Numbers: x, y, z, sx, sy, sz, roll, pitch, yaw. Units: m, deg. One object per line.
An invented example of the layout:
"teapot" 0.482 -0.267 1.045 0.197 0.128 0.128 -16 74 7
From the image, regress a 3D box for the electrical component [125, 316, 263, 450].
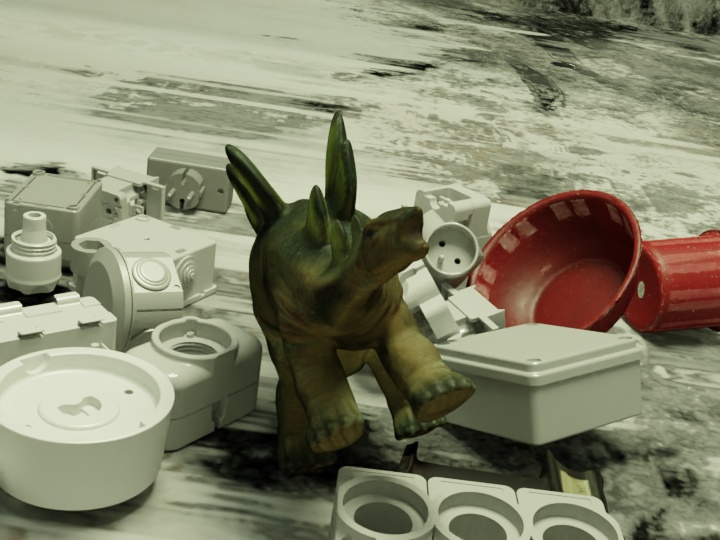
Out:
"electrical component" -0.112 0.071 0.715 0.054 0.059 0.095 23 27 31

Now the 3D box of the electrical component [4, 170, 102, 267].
"electrical component" -0.261 -0.044 0.924 0.062 0.061 0.096 8 23 -1

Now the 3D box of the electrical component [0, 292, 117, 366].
"electrical component" -0.221 0.059 0.698 0.121 0.063 0.079 -10 29 -37

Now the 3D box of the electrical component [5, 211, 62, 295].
"electrical component" -0.260 -0.015 0.857 0.043 0.062 0.043 7 23 -3

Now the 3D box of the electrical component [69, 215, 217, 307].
"electrical component" -0.176 -0.005 0.883 0.100 0.048 0.100 19 25 25

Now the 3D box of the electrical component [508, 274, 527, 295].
"electrical component" 0.147 0.014 0.966 0.046 0.040 0.040 -11 29 -28

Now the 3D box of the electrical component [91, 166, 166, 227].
"electrical component" -0.227 -0.066 1.013 0.081 0.042 0.064 16 26 19

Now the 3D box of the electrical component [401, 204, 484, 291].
"electrical component" 0.061 -0.024 0.892 0.079 0.044 0.077 49 -7 7

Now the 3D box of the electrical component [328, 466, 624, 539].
"electrical component" 0.059 0.156 0.571 0.150 0.061 0.089 8 24 -3

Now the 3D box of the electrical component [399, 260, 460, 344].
"electrical component" 0.034 0.031 0.790 0.057 0.058 0.078 -28 24 2

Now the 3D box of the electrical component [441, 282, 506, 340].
"electrical component" 0.076 0.049 0.840 0.064 0.042 0.081 -20 32 -18

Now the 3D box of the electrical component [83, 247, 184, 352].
"electrical component" -0.167 0.023 0.781 0.051 0.080 0.080 -1 24 -34

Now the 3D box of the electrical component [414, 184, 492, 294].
"electrical component" 0.081 -0.027 0.972 0.056 0.089 0.050 -13 31 -41

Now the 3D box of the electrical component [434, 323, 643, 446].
"electrical component" 0.122 0.077 0.751 0.109 0.056 0.109 -9 9 -36

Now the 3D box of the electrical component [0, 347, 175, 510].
"electrical component" -0.166 0.097 0.632 0.108 0.060 0.108 7 23 -3

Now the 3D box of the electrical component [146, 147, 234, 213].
"electrical component" -0.172 -0.083 1.066 0.083 0.047 0.075 9 23 0
